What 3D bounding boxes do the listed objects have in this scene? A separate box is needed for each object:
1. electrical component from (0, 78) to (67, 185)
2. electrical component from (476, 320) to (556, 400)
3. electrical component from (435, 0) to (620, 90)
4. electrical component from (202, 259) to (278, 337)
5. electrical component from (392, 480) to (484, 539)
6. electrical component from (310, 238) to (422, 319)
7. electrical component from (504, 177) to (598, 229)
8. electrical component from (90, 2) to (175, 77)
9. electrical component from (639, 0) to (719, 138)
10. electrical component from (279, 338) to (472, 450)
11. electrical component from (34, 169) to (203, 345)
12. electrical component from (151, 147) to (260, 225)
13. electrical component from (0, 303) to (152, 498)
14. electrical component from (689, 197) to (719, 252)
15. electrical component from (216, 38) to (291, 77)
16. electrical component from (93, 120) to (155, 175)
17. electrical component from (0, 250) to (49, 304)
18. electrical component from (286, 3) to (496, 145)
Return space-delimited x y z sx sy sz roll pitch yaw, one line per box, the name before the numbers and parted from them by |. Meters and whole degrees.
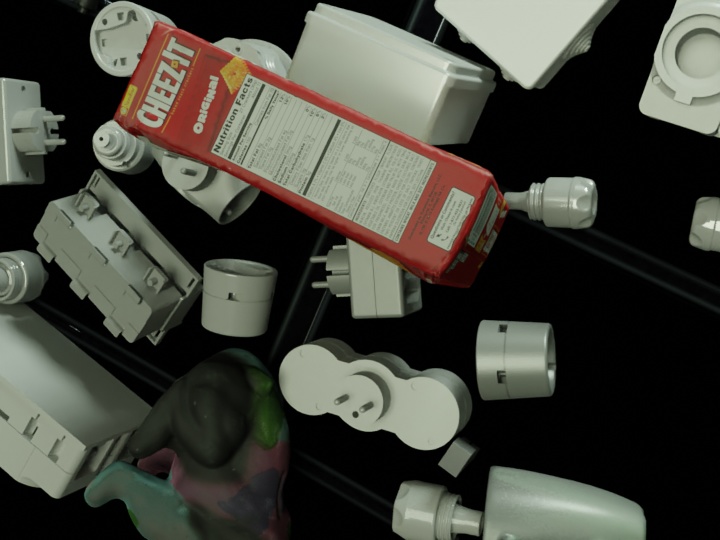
electrical component | -0.269 -0.111 0.864 0.076 0.047 0.083 0 94 20
electrical component | 0.108 0.062 0.737 0.047 0.055 0.055 -2 94 17
electrical component | 0.114 -0.179 0.715 0.100 0.048 0.099 44 107 11
electrical component | -0.092 0.021 0.807 0.055 0.055 0.047 12 102 19
electrical component | 0.057 0.176 0.771 0.062 0.043 0.043 8 97 18
electrical component | 0.000 0.000 0.774 0.077 0.047 0.065 -3 94 20
electrical component | 0.128 -0.046 0.729 0.061 0.035 0.035 3 96 22
electrical component | -0.169 -0.174 0.821 0.055 0.047 0.055 2 95 20
electrical component | 0.260 -0.116 0.660 0.150 0.062 0.089 21 102 17
electrical component | 0.005 0.089 0.766 0.138 0.074 0.052 15 100 19
electrical component | -0.188 -0.006 0.830 0.121 0.063 0.078 46 124 11
electrical component | -0.121 -0.076 0.795 0.077 0.079 0.044 45 100 11
electrical component | -0.266 0.093 0.850 0.186 0.105 0.060 36 106 14
electrical component | 0.244 -0.026 0.688 0.061 0.035 0.035 11 99 16
electrical component | -0.088 -0.131 0.793 0.080 0.051 0.080 2 95 20
electrical component | -0.184 -0.095 0.821 0.040 0.078 0.040 0 90 6
electrical component | -0.287 0.007 0.873 0.043 0.062 0.043 2 96 20
electrical component | 0.023 -0.129 0.722 0.109 0.109 0.056 27 106 16
